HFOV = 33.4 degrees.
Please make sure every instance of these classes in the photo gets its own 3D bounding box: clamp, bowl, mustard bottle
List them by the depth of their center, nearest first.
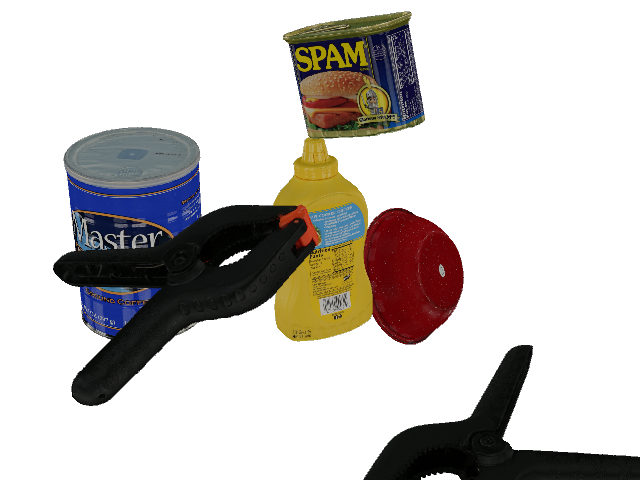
[{"bbox_3d":[-0.082,0.032,0.640,0.171,0.120,0.039,-19,-39,9],"label":"clamp"},{"bbox_3d":[0.106,0.137,0.694,0.209,0.036,0.165,-14,31,-19],"label":"clamp"},{"bbox_3d":[0.000,-0.004,1.011,0.096,0.192,0.058,-13,24,-23],"label":"mustard bottle"},{"bbox_3d":[0.117,0.038,1.231,0.055,0.162,0.161,-11,-7,40],"label":"bowl"}]

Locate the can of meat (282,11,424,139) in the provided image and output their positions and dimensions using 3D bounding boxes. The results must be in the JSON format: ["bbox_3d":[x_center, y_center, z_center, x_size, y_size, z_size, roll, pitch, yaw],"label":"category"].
[{"bbox_3d":[0.027,-0.127,0.828,0.102,0.084,0.057,2,22,39],"label":"can of meat"}]

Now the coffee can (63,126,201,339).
[{"bbox_3d":[-0.144,-0.006,0.843,0.103,0.140,0.103,0,28,0],"label":"coffee can"}]
